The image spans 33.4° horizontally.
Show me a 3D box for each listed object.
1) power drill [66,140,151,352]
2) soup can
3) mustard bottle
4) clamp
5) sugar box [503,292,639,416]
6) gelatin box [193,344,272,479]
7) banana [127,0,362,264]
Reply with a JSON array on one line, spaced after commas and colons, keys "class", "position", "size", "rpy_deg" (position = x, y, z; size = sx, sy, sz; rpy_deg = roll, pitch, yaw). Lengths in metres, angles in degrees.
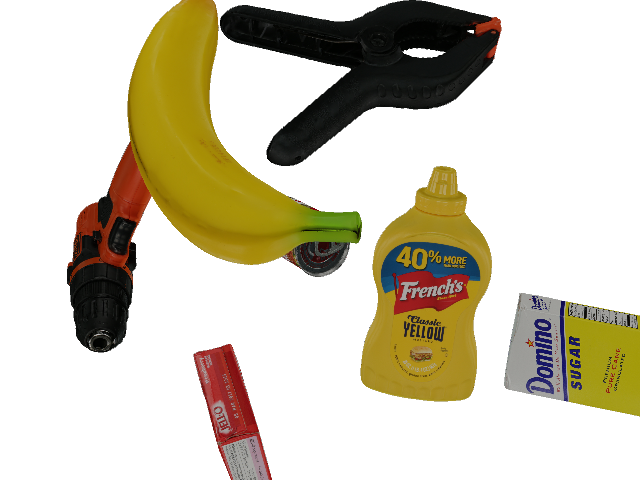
[{"class": "power drill", "position": [-0.155, -0.023, 0.872], "size": [0.057, 0.188, 0.184], "rpy_deg": [20, 28, -24]}, {"class": "soup can", "position": [-0.021, -0.006, 1.200], "size": [0.068, 0.068, 0.102], "rpy_deg": [0, 16, -31]}, {"class": "mustard bottle", "position": [0.089, 0.034, 0.872], "size": [0.096, 0.192, 0.058], "rpy_deg": [8, 18, 6]}, {"class": "clamp", "position": [0.030, -0.099, 0.641], "size": [0.171, 0.120, 0.039], "rpy_deg": [-7, -27, -5]}, {"class": "sugar box", "position": [0.272, 0.114, 1.031], "size": [0.176, 0.093, 0.048], "rpy_deg": [9, 22, 9]}, {"class": "gelatin box", "position": [-0.060, 0.125, 0.732], "size": [0.030, 0.073, 0.089], "rpy_deg": [-17, -37, -6]}, {"class": "banana", "position": [-0.051, -0.048, 0.474], "size": [0.069, 0.037, 0.198], "rpy_deg": [-15, 46, -18]}]
